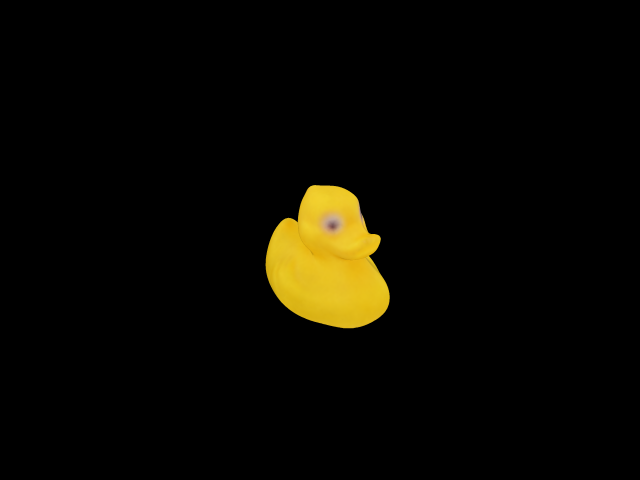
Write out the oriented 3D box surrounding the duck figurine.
[{"bbox_3d":[0.004,0.001,0.400,0.078,0.086,0.104,-24,38,-34],"label":"duck figurine"}]
